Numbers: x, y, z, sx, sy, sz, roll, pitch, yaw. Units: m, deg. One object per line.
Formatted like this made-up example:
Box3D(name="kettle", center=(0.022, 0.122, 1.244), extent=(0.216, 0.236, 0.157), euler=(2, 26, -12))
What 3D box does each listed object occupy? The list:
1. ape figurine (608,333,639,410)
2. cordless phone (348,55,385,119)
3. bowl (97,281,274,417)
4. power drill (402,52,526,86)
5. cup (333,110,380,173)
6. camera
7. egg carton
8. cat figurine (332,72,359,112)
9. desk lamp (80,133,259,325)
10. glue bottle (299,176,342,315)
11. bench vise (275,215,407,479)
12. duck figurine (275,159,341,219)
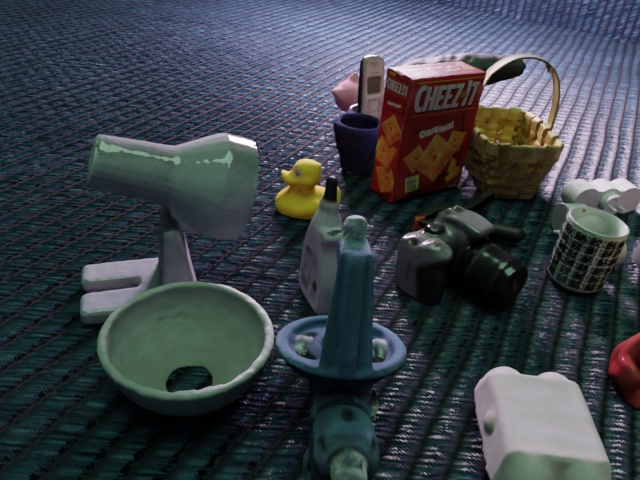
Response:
Box3D(name="ape figurine", center=(0.366, 0.130, 0.634), extent=(0.078, 0.092, 0.076), euler=(5, 33, -2))
Box3D(name="cordless phone", center=(0.124, -0.266, 1.111), extent=(0.148, 0.185, 0.093), euler=(-19, 41, -34))
Box3D(name="bowl", center=(-0.131, 0.118, 0.575), extent=(0.167, 0.075, 0.167), euler=(5, 33, -3))
Box3D(name="power drill", center=(0.259, -0.262, 1.109), extent=(0.229, 0.208, 0.075), euler=(7, 33, 0))
Box3D(name="cup", center=(0.063, -0.180, 1.051), extent=(0.092, 0.095, 0.117), euler=(-3, 34, -14))
Box3D(name="camera", center=(0.193, 0.026, 0.753), extent=(0.143, 0.101, 0.136), euler=(-21, 42, -36))
Box3D(name="egg carton", center=(0.202, 0.186, 0.538), extent=(0.107, 0.069, 0.150), euler=(7, 33, 0))
Box3D(name="cat figurine", center=(0.081, -0.290, 1.203), extent=(0.128, 0.118, 0.067), euler=(0, 33, -10))
Box3D(name="desk lamp", center=(-0.175, -0.020, 0.652), extent=(0.203, 0.214, 0.117), euler=(-6, 35, -18))
Box3D(name="glue bottle", center=(0.006, 0.002, 0.688), extent=(0.037, 0.173, 0.078), euler=(-7, 35, -19))
Box3D(name="bench vise", center=(0.033, 0.104, 0.494), extent=(0.122, 0.220, 0.207), euler=(-6, 35, -19))
Box3D(name="duck figurine", center=(-0.017, -0.085, 0.899), extent=(0.104, 0.086, 0.077), euler=(2, 33, -7))
